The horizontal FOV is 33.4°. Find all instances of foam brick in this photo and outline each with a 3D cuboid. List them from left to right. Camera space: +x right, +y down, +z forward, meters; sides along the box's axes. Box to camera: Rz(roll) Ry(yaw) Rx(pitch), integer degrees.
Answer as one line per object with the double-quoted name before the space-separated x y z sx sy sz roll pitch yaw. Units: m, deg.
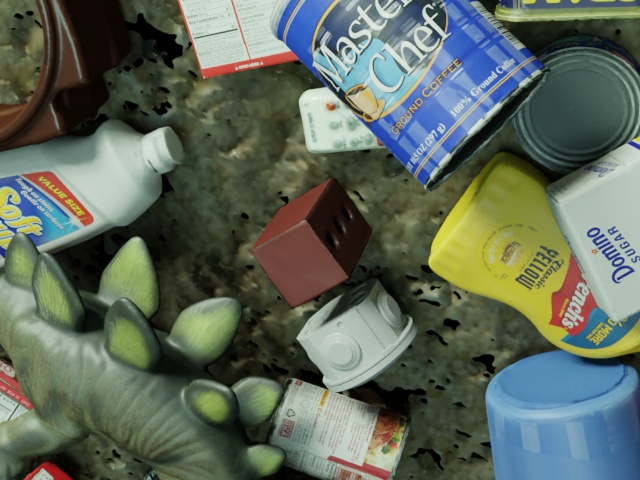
"foam brick" -0.005 0.001 0.755 0.051 0.078 0.053 -28 106 27

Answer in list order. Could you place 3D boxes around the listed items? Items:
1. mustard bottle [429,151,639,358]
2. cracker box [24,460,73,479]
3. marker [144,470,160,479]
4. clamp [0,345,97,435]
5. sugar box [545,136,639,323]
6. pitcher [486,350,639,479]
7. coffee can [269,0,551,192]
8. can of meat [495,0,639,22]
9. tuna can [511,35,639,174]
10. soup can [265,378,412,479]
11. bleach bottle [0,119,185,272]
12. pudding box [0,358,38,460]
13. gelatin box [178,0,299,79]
"mustard bottle" 0.177 0.027 0.731 0.191 0.058 0.096 32 115 -3
"cracker box" -0.214 0.321 0.948 0.213 0.072 0.164 41 119 -1
"marker" -0.150 0.218 0.937 0.020 0.020 0.121 38 119 -6
"clamp" -0.208 0.077 0.869 0.171 0.039 0.120 41 118 -8
"sugar box" 0.238 -0.031 0.663 0.176 0.048 0.093 -27 107 6
"pitcher" 0.202 0.205 0.777 0.145 0.149 0.243 -5 107 25
"coffee can" 0.053 -0.114 0.646 0.140 0.102 0.103 46 119 7
"can of meat" 0.155 -0.178 0.634 0.102 0.057 0.084 1 114 14
"tuna can" 0.167 -0.088 0.689 0.086 0.033 0.086 6 118 12
"soup can" 0.013 0.155 0.834 0.102 0.068 0.068 18 119 6
"bleach bottle" -0.219 -0.037 0.802 0.251 0.068 0.102 -19 110 20
"pudding box" -0.282 0.162 0.933 0.090 0.039 0.114 36 118 -4
"gelatin box" -0.054 -0.159 0.714 0.073 0.030 0.089 -8 114 20
